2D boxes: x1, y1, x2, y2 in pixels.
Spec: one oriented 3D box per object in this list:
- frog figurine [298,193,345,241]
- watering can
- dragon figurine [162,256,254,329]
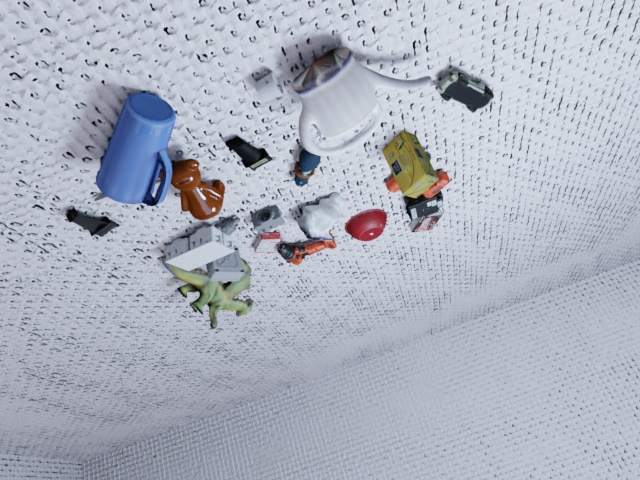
[{"bbox_3d":[0.005,-0.083,1.656,0.137,0.124,0.158,13,101,-31],"label":"frog figurine"},{"bbox_3d":[0.083,-0.345,1.193,0.348,0.105,0.220,-37,121,-2],"label":"watering can"},{"bbox_3d":[-0.353,0.148,1.790,0.245,0.123,0.401,-38,129,-21],"label":"dragon figurine"}]
